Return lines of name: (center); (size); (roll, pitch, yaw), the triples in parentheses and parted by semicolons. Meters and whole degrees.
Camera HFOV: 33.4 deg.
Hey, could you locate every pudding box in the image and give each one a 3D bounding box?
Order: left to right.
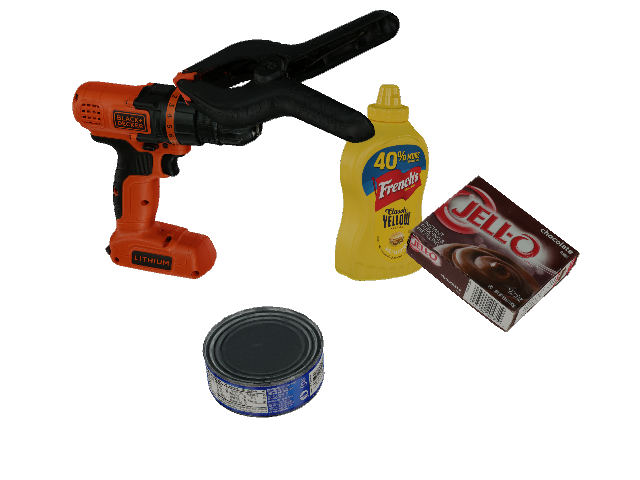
pudding box: (0.142, 0.010, 0.887); (0.089, 0.113, 0.039); (-38, -21, -28)

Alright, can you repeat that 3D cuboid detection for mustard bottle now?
mustard bottle: (0.064, -0.059, 1.067); (0.096, 0.192, 0.058); (-7, 18, -31)

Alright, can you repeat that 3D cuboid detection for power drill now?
power drill: (-0.141, -0.058, 1.018); (0.185, 0.188, 0.057); (10, 30, 17)

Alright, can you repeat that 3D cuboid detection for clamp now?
clamp: (-0.023, -0.125, 0.788); (0.172, 0.120, 0.039); (8, -39, 24)

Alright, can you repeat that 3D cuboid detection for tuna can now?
tuna can: (-0.040, 0.086, 0.762); (0.086, 0.034, 0.086); (-2, 34, 1)
